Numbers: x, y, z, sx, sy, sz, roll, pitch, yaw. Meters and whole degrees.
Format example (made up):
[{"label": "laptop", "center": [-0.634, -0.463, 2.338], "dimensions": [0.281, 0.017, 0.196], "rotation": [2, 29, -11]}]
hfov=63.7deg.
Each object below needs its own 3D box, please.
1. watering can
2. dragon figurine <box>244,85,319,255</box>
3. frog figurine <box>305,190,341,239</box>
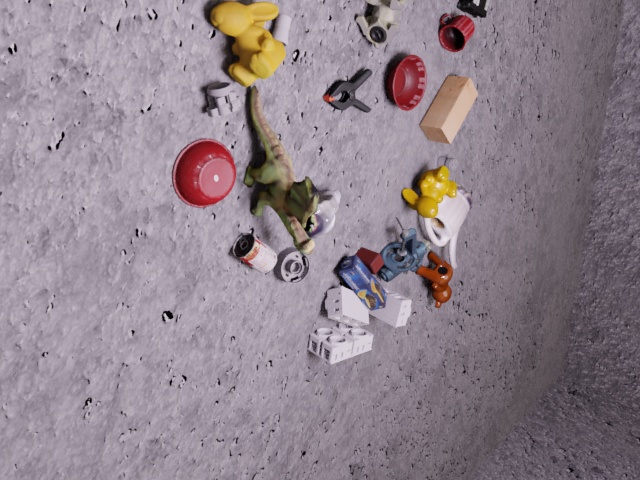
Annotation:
[{"label": "watering can", "center": [0.475, -0.063, 1.880], "dimensions": [0.227, 0.105, 0.341], "rotation": [-53, 132, -17]}, {"label": "dragon figurine", "center": [-0.073, -0.140, 1.200], "dimensions": [0.123, 0.245, 0.401], "rotation": [-27, 126, -29]}, {"label": "frog figurine", "center": [0.004, -0.070, 1.398], "dimensions": [0.160, 0.124, 0.135], "rotation": [-15, 149, -51]}]
